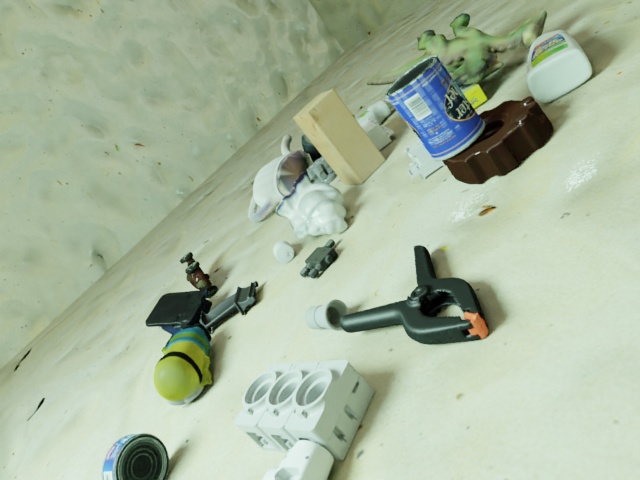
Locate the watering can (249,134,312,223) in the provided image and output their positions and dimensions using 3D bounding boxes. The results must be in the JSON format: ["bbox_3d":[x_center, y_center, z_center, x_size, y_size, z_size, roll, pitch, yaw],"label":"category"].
[{"bbox_3d":[-0.108,-0.206,1.508,0.222,0.103,0.354,-16,45,50],"label":"watering can"}]

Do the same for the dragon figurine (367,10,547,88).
[{"bbox_3d":[0.299,-0.400,1.155,0.408,0.120,0.248,-23,29,17],"label":"dragon figurine"}]

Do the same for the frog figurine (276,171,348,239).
[{"bbox_3d":[0.003,-0.054,1.080,0.161,0.120,0.139,30,56,31],"label":"frog figurine"}]
